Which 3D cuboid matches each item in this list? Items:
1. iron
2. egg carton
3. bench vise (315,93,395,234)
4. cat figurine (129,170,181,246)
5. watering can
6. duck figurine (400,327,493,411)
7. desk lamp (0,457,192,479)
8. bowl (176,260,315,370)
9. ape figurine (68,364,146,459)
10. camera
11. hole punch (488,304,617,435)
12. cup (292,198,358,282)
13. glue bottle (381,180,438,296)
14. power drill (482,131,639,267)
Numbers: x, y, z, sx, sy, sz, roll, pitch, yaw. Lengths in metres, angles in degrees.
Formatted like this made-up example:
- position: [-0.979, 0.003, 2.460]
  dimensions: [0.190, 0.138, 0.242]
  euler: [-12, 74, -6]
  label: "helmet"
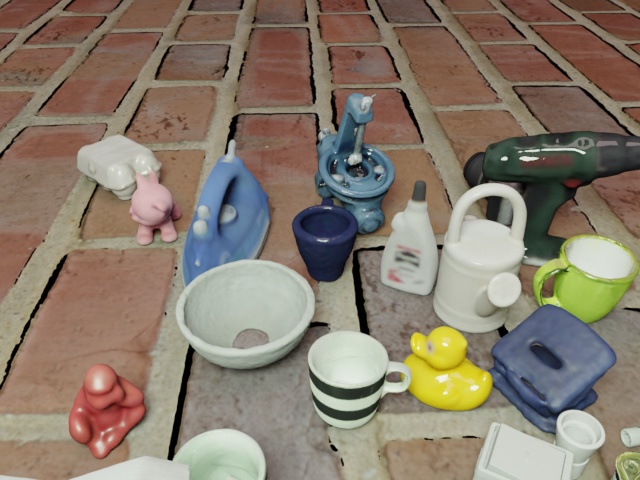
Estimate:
- position: [-0.147, -0.031, 0.827]
  dimensions: [0.118, 0.141, 0.258]
  euler: [4, 37, 5]
  label: "iron"
- position: [-0.361, -0.132, 1.023]
  dimensions: [0.149, 0.069, 0.107]
  euler: [26, 44, 31]
  label: "egg carton"
- position: [0.035, -0.142, 0.914]
  dimensions: [0.122, 0.220, 0.206]
  euler: [-26, 44, -31]
  label: "bench vise"
- position: [-0.257, -0.058, 0.883]
  dimensions: [0.067, 0.118, 0.127]
  euler: [-6, 37, -8]
  label: "cat figurine"
- position: [0.207, 0.020, 0.717]
  dimensions: [0.101, 0.194, 0.172]
  euler: [-14, 39, -19]
  label: "watering can"
- position: [0.145, 0.138, 0.647]
  dimensions: [0.104, 0.086, 0.078]
  euler: [16, 39, 20]
  label: "duck figurine"
- position: [-0.184, 0.238, 0.402]
  dimensions: [0.203, 0.214, 0.118]
  euler: [1, 36, 1]
  label: "desk lamp"
- position: [-0.088, 0.102, 0.704]
  dimensions: [0.167, 0.075, 0.167]
  euler: [0, 36, 0]
  label: "bowl"
- position: [-0.225, 0.168, 0.599]
  dimensions: [0.078, 0.092, 0.076]
  euler: [-10, 38, -14]
  label: "ape figurine"
- position: [0.322, -0.109, 0.971]
  dimensions: [0.143, 0.101, 0.136]
  euler: [-18, 40, -22]
  label: "camera"
- position: [0.256, 0.141, 0.641]
  dimensions: [0.101, 0.091, 0.108]
  euler: [-19, 41, -24]
  label: "hole punch"
- position: [0.008, 0.003, 0.822]
  dimensions: [0.091, 0.095, 0.117]
  euler: [2, 36, 2]
  label: "cup"
- position: [0.124, -0.005, 0.767]
  dimensions: [0.078, 0.173, 0.037]
  euler: [12, 38, 16]
  label: "glue bottle"
- position: [0.343, -0.062, 0.817]
  dimensions: [0.229, 0.208, 0.076]
  euler: [9, 37, 12]
  label: "power drill"
